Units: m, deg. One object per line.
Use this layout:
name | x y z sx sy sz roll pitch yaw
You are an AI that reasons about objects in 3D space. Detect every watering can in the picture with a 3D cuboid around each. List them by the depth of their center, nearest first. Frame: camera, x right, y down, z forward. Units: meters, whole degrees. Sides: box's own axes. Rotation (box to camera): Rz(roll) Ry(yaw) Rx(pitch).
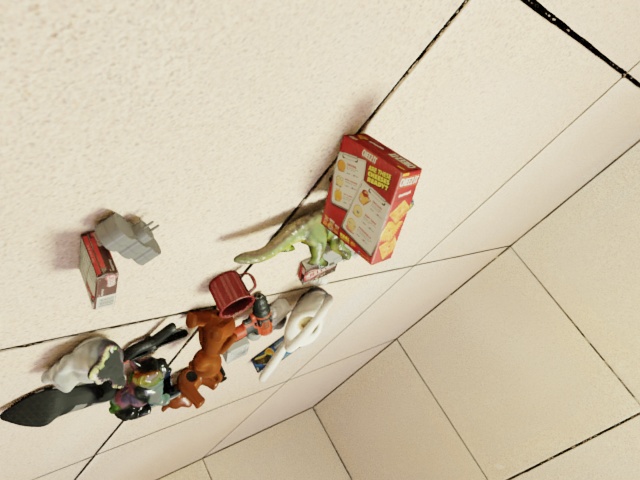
watering can | -0.068 0.277 1.594 0.343 0.104 0.228 -49 -175 21

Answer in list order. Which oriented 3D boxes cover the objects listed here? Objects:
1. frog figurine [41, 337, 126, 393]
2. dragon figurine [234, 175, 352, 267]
frog figurine | -0.524 0.274 1.140 0.159 0.123 0.137 -1 174 17
dragon figurine | 0.004 -0.059 1.172 0.412 0.124 0.238 -9 130 -48
